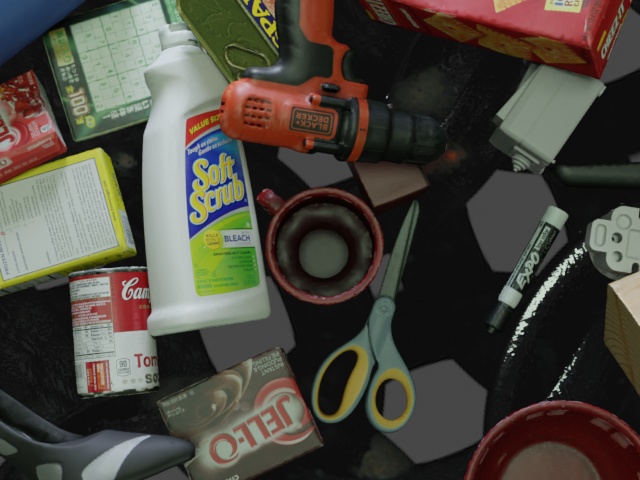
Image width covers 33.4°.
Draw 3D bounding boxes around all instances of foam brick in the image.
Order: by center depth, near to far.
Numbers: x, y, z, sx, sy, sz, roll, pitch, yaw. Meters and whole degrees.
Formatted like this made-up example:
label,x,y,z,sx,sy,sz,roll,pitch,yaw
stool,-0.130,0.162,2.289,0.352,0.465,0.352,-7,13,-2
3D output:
label,x,y,z,sx,sy,sz,roll,pitch,yaw
foam brick,0.052,-0.066,0.897,0.051,0.053,0.078,-24,83,-3

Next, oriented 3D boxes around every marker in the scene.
label,x,y,z,sx,sy,sz,roll,pitch,yaw
marker,0.173,0.027,0.903,0.020,0.020,0.121,30,85,3

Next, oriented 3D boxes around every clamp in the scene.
label,x,y,z,sx,sy,sz,roll,pitch,yaw
clamp,0.321,-0.076,0.905,0.210,0.036,0.164,28,84,1

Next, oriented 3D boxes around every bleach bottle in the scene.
label,x,y,z,sx,sy,sz,roll,pitch,yaw
bleach bottle,-0.106,-0.053,0.872,0.102,0.068,0.251,-6,85,-41

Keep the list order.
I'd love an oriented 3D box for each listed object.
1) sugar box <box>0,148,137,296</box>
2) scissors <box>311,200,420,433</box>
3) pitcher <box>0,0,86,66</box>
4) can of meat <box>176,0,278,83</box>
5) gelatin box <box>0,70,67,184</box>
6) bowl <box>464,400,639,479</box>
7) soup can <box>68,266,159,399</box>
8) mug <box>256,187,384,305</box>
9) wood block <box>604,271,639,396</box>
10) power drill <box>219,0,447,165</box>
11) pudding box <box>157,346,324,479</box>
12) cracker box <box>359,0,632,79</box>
label,x,y,z,sx,sy,sz,roll,pitch,yaw
sugar box,-0.252,-0.006,0.896,0.176,0.048,0.093,-16,82,2
scissors,0.066,0.075,0.900,0.096,0.016,0.201,33,85,2
pitcher,-0.285,-0.217,0.886,0.242,0.145,0.149,-36,97,-7
can of meat,-0.057,-0.187,0.881,0.102,0.058,0.083,53,41,-17
gelatin box,-0.259,-0.094,0.891,0.073,0.030,0.089,-26,51,-4
bowl,0.192,0.210,0.865,0.162,0.055,0.162,0,84,0
soup can,-0.169,0.076,0.875,0.068,0.068,0.102,-5,84,-1
mug,-0.006,0.001,0.875,0.117,0.081,0.093,38,85,4
wood block,0.341,0.051,0.845,0.206,0.091,0.090,-22,51,-5
power drill,0.023,-0.155,0.827,0.184,0.057,0.188,7,93,-17
pudding box,-0.065,0.151,0.881,0.113,0.039,0.090,-25,85,-2
cracker box,0.154,-0.241,0.870,0.214,0.072,0.164,21,84,25
